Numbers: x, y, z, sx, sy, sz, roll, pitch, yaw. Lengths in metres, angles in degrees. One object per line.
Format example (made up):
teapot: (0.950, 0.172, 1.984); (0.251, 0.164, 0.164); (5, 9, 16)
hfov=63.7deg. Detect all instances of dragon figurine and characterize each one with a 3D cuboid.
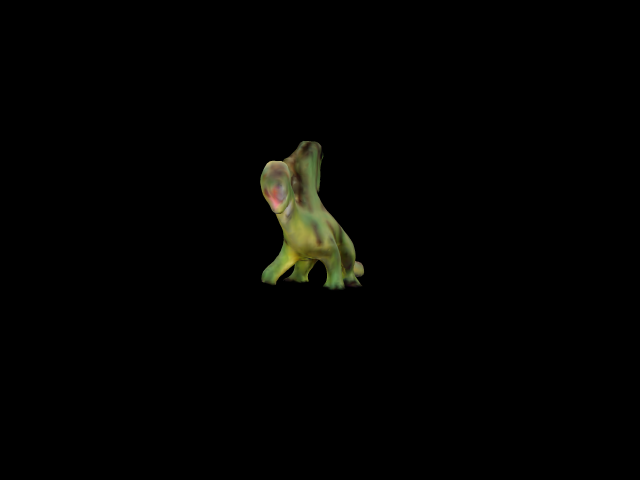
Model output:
dragon figurine: (0.003, -0.043, 0.850); (0.122, 0.243, 0.410); (-1, 0, 20)
